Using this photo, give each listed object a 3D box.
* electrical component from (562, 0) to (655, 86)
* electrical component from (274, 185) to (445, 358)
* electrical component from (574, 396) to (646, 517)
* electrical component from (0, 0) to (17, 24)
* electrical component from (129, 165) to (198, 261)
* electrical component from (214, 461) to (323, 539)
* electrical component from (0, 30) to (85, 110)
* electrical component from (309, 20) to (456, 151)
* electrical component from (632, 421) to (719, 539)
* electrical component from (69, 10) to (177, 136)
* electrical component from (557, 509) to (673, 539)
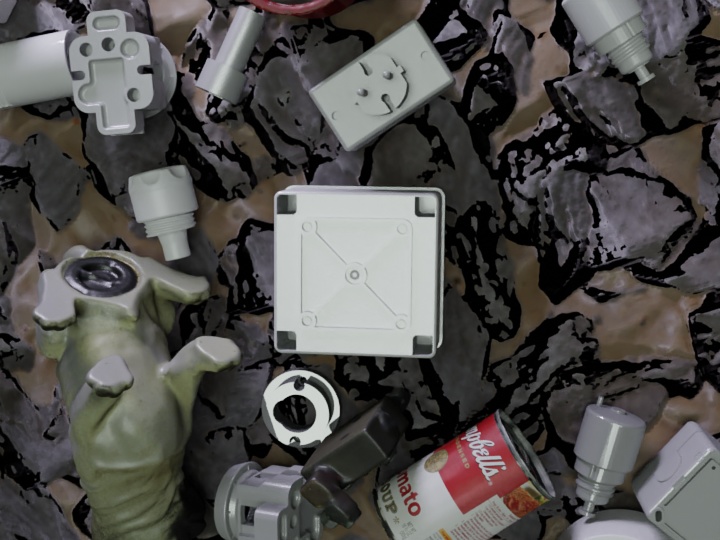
[{"bbox_3d":[0.160,-0.152,0.676,0.040,0.040,0.078,-32,92,10],"label":"electrical component"},{"bbox_3d":[0.000,0.000,0.710,0.109,0.056,0.108,1,97,7],"label":"electrical component"},{"bbox_3d":[0.161,0.125,0.711,0.040,0.040,0.078,15,99,6],"label":"electrical component"},{"bbox_3d":[-0.271,-0.179,0.719,0.047,0.066,0.076,31,100,3],"label":"electrical component"},{"bbox_3d":[-0.131,-0.038,0.730,0.043,0.043,0.062,-12,97,9],"label":"electrical component"},{"bbox_3d":[-0.062,0.161,0.731,0.057,0.078,0.058,3,98,25],"label":"electrical component"},{"bbox_3d":[-0.229,-0.134,0.731,0.081,0.043,0.043,-9,96,9],"label":"electrical component"},{"bbox_3d":[0.013,-0.117,0.683,0.083,0.076,0.047,-33,92,10],"label":"electrical component"},{"bbox_3d":[0.234,0.154,0.698,0.096,0.061,0.061,39,101,-6],"label":"electrical component"},{"bbox_3d":[-0.155,-0.129,0.714,0.058,0.057,0.078,-4,97,8],"label":"electrical component"},{"bbox_3d":[0.169,0.216,0.701,0.108,0.060,0.108,1,92,19],"label":"electrical component"}]
